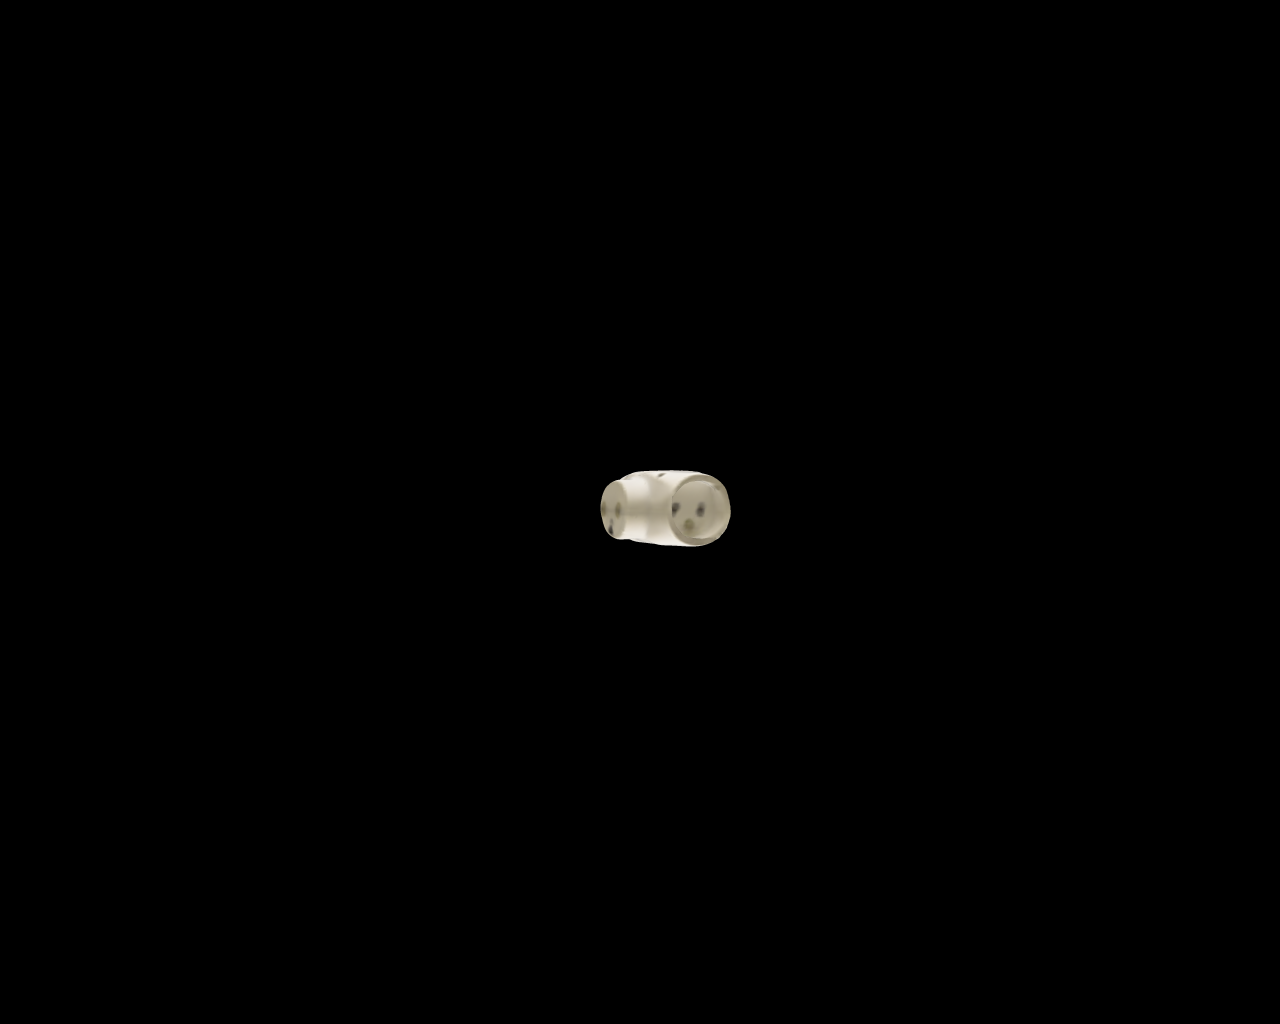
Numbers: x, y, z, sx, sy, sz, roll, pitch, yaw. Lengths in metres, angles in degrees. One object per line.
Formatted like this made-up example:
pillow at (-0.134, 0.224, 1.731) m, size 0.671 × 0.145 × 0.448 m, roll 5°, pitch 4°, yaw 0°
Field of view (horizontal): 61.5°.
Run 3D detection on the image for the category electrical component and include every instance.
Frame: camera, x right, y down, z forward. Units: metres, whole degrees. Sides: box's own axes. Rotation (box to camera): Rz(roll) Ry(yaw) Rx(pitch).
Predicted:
electrical component at (0.001, -0.003, 0.650) m, size 0.079 × 0.043 × 0.077 m, roll -1°, pitch 3°, yaw -28°
